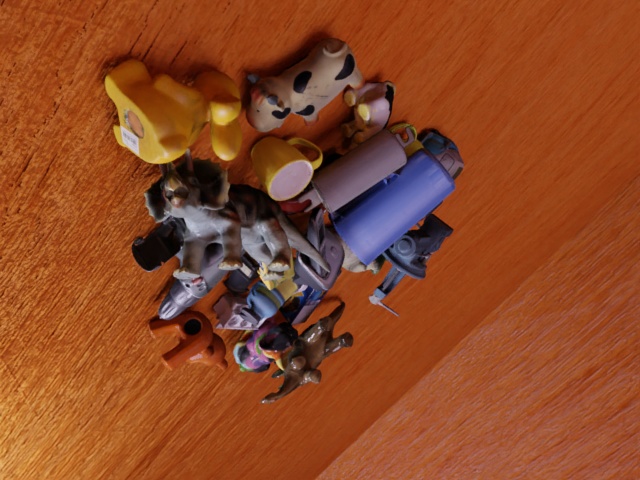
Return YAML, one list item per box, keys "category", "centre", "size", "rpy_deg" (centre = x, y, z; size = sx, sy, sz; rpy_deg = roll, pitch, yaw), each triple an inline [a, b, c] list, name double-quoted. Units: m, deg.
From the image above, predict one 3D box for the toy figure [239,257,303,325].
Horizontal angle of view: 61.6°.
- category: "toy figure"
  centre: [-0.101, 0.112, 1.202]
  size: [0.089, 0.082, 0.180]
  rpy_deg: [46, 63, -21]

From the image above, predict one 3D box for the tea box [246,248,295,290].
- category: "tea box"
  centre: [-0.107, 0.013, 1.082]
  size: [0.068, 0.098, 0.169]
  rpy_deg: [-29, 148, -18]

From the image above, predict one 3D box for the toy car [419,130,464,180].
- category: "toy car"
  centre: [0.280, -0.179, 1.248]
  size: [0.161, 0.103, 0.109]
  rpy_deg: [10, 126, -52]

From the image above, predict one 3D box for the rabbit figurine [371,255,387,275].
- category: "rabbit figurine"
  centre: [0.182, 0.020, 1.407]
  size: [0.159, 0.121, 0.170]
  rpy_deg: [-40, 166, -10]

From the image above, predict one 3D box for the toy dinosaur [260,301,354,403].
- category: "toy dinosaur"
  centre: [-0.017, 0.276, 1.413]
  size: [0.198, 0.105, 0.471]
  rpy_deg: [-35, -177, 44]

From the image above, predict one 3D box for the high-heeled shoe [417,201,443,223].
- category: "high-heeled shoe"
  centre: [0.145, -0.099, 1.180]
  size: [0.249, 0.086, 0.145]
  rpy_deg: [-20, 120, -5]

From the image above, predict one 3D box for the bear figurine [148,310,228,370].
- category: "bear figurine"
  centre: [-0.279, 0.232, 1.180]
  size: [0.132, 0.120, 0.195]
  rpy_deg: [-25, 154, -16]

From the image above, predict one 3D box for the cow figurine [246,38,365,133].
- category: "cow figurine"
  centre: [-0.031, -0.236, 0.831]
  size: [0.195, 0.085, 0.127]
  rpy_deg: [-37, 157, 1]

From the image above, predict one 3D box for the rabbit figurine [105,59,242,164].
- category: "rabbit figurine"
  centre: [-0.170, -0.178, 0.713]
  size: [0.173, 0.163, 0.121]
  rpy_deg: [-38, 144, -40]

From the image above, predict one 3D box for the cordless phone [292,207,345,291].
- category: "cordless phone"
  centre: [-0.002, -0.004, 1.087]
  size: [0.147, 0.089, 0.184]
  rpy_deg: [-63, 159, -49]

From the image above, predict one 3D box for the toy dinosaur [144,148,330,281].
- category: "toy dinosaur"
  centre: [-0.130, -0.033, 0.894]
  size: [0.131, 0.192, 0.404]
  rpy_deg: [-14, 168, 33]

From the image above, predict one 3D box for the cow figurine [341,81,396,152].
- category: "cow figurine"
  centre: [0.094, -0.221, 1.018]
  size: [0.098, 0.068, 0.167]
  rpy_deg: [-33, 152, -23]

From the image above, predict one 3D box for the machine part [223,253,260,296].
- category: "machine part"
  centre: [-0.167, 0.069, 1.125]
  size: [0.039, 0.084, 0.138]
  rpy_deg: [-47, 169, -36]

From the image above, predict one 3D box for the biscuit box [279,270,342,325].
- category: "biscuit box"
  centre: [-0.027, 0.127, 1.369]
  size: [0.059, 0.063, 0.202]
  rpy_deg: [-1, 133, -47]

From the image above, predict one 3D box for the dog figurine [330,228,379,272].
- category: "dog figurine"
  centre: [0.036, 0.030, 1.284]
  size: [0.190, 0.121, 0.172]
  rpy_deg: [-13, 134, -19]

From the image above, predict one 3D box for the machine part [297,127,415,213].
- category: "machine part"
  centre: [0.068, -0.124, 0.968]
  size: [0.243, 0.079, 0.079]
  rpy_deg: [-33, 151, -6]

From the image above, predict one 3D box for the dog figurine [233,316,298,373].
- category: "dog figurine"
  centre: [-0.132, 0.266, 1.299]
  size: [0.191, 0.108, 0.219]
  rpy_deg: [-42, -174, 0]

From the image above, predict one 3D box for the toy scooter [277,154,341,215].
- category: "toy scooter"
  centre: [-0.025, -0.090, 1.057]
  size: [0.184, 0.075, 0.135]
  rpy_deg: [-26, 150, -31]

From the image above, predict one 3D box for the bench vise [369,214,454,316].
- category: "bench vise"
  centre: [0.198, 0.049, 1.243]
  size: [0.240, 0.129, 0.223]
  rpy_deg: [-56, 169, 19]

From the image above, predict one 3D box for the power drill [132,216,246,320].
- category: "power drill"
  centre: [-0.251, 0.050, 0.988]
  size: [0.232, 0.086, 0.207]
  rpy_deg: [-40, 147, -1]
